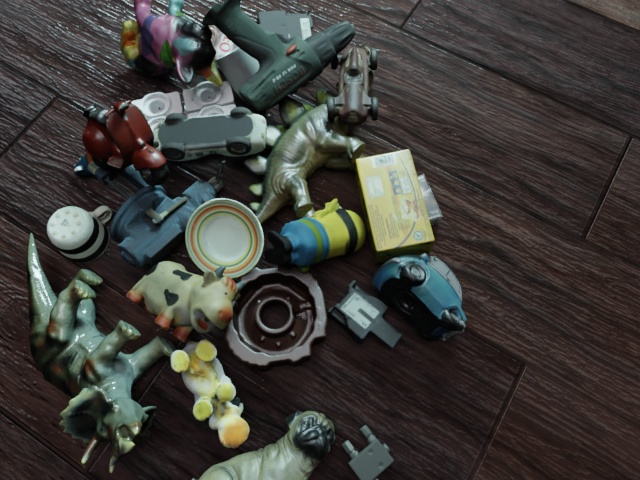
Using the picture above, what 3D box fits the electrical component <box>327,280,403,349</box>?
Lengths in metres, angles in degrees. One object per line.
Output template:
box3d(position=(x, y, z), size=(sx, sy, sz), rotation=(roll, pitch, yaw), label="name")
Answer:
box3d(position=(0.078, 0.129, 0.872), size=(0.119, 0.047, 0.075), rotation=(35, 73, 13), label="electrical component")

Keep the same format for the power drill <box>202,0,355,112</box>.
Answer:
box3d(position=(-0.080, -0.353, 0.923), size=(0.232, 0.086, 0.207), rotation=(-45, 116, 3), label="power drill")

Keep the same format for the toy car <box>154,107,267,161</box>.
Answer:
box3d(position=(-0.191, -0.179, 0.924), size=(0.202, 0.056, 0.073), rotation=(-4, 69, 8), label="toy car")

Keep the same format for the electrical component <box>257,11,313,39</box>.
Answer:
box3d(position=(-0.077, -0.387, 1.059), size=(0.134, 0.058, 0.115), rotation=(-5, 80, -7), label="electrical component")

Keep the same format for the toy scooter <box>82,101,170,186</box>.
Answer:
box3d(position=(-0.318, -0.167, 0.846), size=(0.184, 0.135, 0.075), rotation=(24, 53, 28), label="toy scooter")

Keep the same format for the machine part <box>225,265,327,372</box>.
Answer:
box3d(position=(-0.072, 0.125, 0.872), size=(0.179, 0.056, 0.179), rotation=(0, 67, 0), label="machine part")

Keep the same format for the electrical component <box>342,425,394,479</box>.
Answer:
box3d(position=(0.078, 0.331, 0.806), size=(0.063, 0.021, 0.094), rotation=(-35, 72, -13), label="electrical component")

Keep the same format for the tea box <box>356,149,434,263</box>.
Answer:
box3d(position=(0.121, -0.056, 0.893), size=(0.098, 0.068, 0.169), rotation=(-9, 71, 1), label="tea box")

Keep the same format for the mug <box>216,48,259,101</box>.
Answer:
box3d(position=(-0.122, -0.311, 1.002), size=(0.110, 0.107, 0.081), rotation=(-17, 27, 20), label="mug")

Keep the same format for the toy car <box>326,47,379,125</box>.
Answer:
box3d(position=(0.060, -0.283, 0.952), size=(0.089, 0.053, 0.202), rotation=(1, 56, 6), label="toy car")

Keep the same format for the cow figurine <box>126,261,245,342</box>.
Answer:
box3d(position=(-0.202, 0.087, 0.834), size=(0.195, 0.085, 0.127), rotation=(22, 73, 42), label="cow figurine")

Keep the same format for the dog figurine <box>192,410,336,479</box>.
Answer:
box3d(position=(-0.084, 0.323, 0.782), size=(0.172, 0.121, 0.190), rotation=(24, 56, 6), label="dog figurine")

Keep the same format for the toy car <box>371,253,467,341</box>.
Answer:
box3d(position=(0.173, 0.079, 0.865), size=(0.162, 0.109, 0.103), rotation=(42, 57, 6), label="toy car")

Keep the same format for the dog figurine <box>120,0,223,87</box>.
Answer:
box3d(position=(-0.270, -0.340, 0.991), size=(0.108, 0.191, 0.219), rotation=(-10, 58, -46), label="dog figurine")

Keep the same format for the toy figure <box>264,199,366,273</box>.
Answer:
box3d(position=(-0.003, 0.000, 0.879), size=(0.180, 0.082, 0.089), rotation=(-21, 66, -43), label="toy figure")

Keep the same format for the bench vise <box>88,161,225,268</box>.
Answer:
box3d(position=(-0.288, -0.073, 0.921), size=(0.241, 0.128, 0.223), rotation=(37, 70, 10), label="bench vise")

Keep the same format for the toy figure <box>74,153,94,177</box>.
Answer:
box3d(position=(-0.388, -0.164, 0.969), size=(0.154, 0.064, 0.058), rotation=(-44, 86, 20), label="toy figure")

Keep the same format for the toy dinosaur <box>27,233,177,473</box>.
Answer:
box3d(position=(-0.371, 0.172, 0.827), size=(0.405, 0.131, 0.192), rotation=(35, 84, 24), label="toy dinosaur")

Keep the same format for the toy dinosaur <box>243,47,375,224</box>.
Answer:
box3d(position=(-0.009, -0.180, 0.969), size=(0.199, 0.105, 0.471), rotation=(36, 68, 17), label="toy dinosaur")

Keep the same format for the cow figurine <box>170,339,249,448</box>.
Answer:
box3d(position=(-0.165, 0.233, 0.819), size=(0.068, 0.098, 0.167), rotation=(-26, 89, -15), label="cow figurine")
